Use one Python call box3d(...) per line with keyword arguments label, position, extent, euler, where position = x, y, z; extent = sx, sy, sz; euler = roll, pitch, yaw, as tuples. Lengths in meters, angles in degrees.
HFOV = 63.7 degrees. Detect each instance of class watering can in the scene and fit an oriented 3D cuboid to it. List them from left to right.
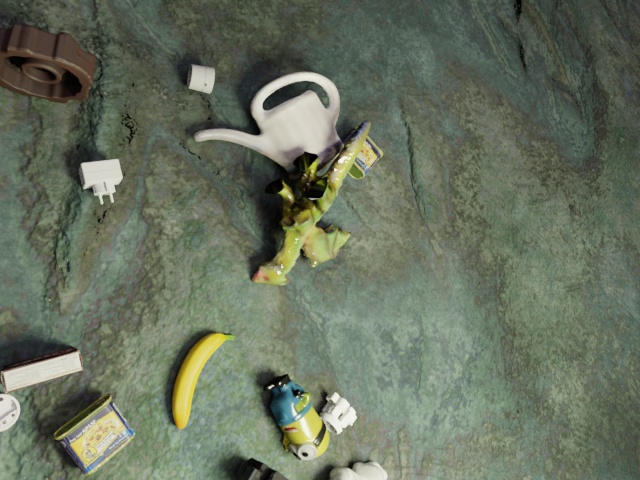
box3d(label="watering can", position=(-0.086, -0.233, 1.147), extent=(0.351, 0.104, 0.223), euler=(-34, 100, -18))

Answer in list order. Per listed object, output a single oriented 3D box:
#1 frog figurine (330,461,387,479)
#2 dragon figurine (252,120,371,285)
box3d(label="frog figurine", position=(0.074, 0.527, 1.080), extent=(0.137, 0.121, 0.162), euler=(46, 25, -5))
box3d(label="dragon figurine", position=(0.003, -0.057, 1.129), extent=(0.415, 0.123, 0.237), euler=(-43, 141, -19))
